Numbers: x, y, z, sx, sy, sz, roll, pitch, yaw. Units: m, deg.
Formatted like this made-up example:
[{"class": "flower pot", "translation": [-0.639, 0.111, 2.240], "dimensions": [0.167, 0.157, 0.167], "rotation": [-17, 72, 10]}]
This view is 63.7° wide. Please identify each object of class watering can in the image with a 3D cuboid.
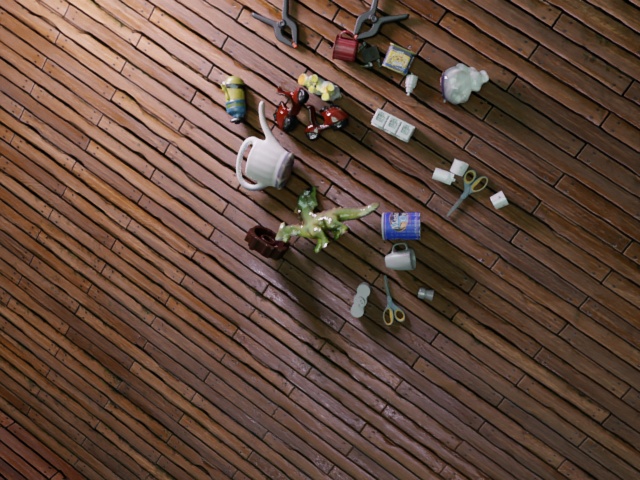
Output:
[{"class": "watering can", "translation": [-0.201, -0.339, 1.994], "dimensions": [0.225, 0.105, 0.343], "rotation": [23, 108, 7]}]

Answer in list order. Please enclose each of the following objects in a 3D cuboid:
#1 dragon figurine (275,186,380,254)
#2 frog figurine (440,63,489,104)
[{"class": "dragon figurine", "translation": [0.006, -0.101, 1.998], "dimensions": [0.409, 0.122, 0.244], "rotation": [-37, 81, 6]}, {"class": "frog figurine", "translation": [0.506, -0.548, 1.803], "dimensions": [0.159, 0.122, 0.138], "rotation": [-2, 80, 24]}]
